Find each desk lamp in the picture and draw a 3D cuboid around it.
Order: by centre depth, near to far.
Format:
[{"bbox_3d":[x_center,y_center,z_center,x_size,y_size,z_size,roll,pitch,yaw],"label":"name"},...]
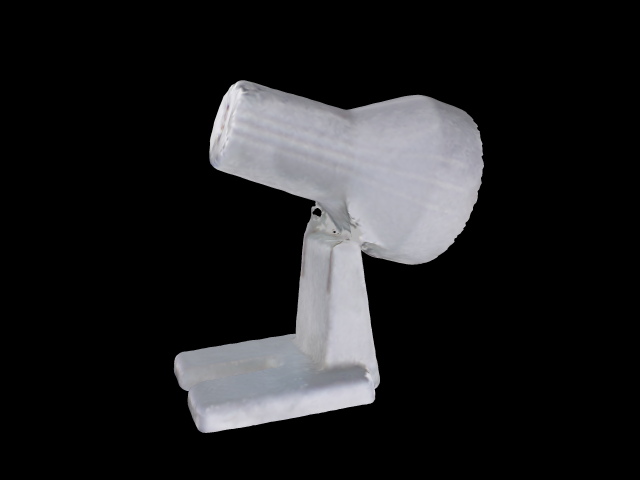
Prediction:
[{"bbox_3d":[0.004,0.001,0.400,0.204,0.213,0.117,-5,11,-24],"label":"desk lamp"}]
